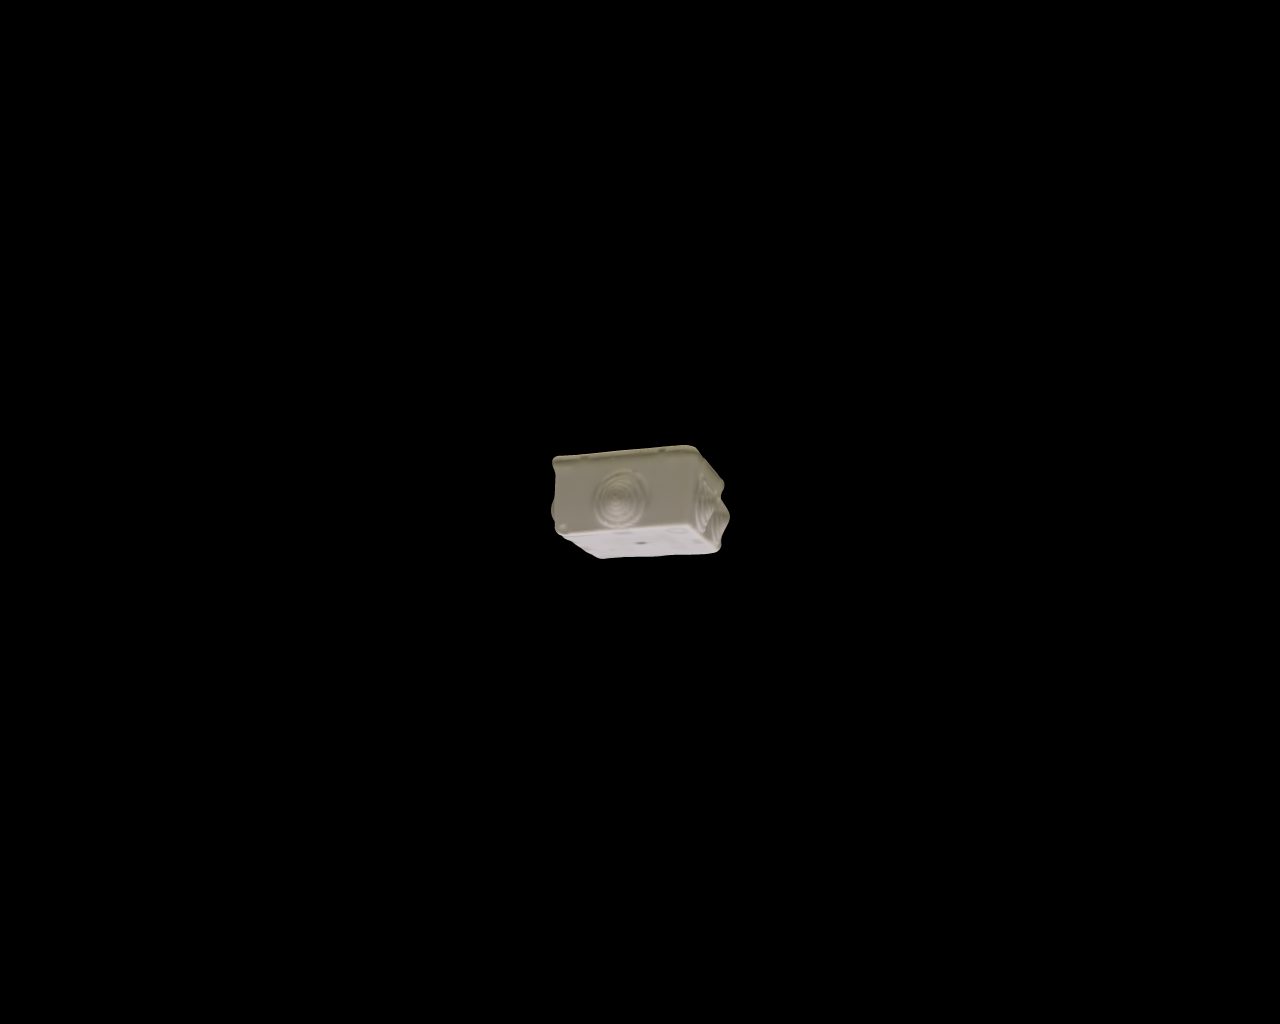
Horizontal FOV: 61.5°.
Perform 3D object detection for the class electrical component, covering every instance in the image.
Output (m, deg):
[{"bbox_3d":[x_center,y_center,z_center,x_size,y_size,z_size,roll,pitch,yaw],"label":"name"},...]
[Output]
[{"bbox_3d":[0.001,-0.003,0.650,0.100,0.048,0.099,-4,-14,15],"label":"electrical component"}]
